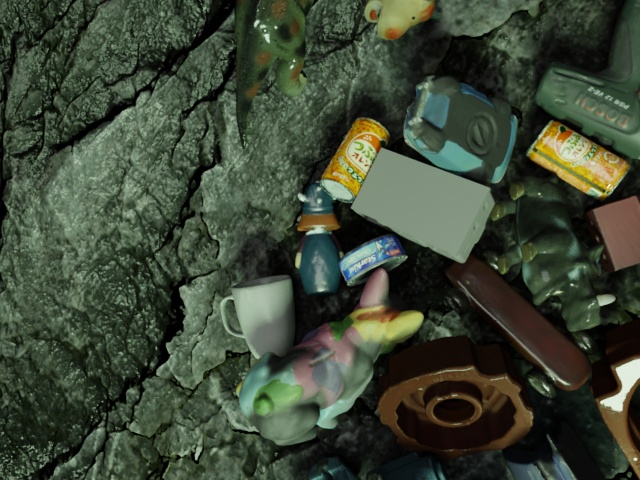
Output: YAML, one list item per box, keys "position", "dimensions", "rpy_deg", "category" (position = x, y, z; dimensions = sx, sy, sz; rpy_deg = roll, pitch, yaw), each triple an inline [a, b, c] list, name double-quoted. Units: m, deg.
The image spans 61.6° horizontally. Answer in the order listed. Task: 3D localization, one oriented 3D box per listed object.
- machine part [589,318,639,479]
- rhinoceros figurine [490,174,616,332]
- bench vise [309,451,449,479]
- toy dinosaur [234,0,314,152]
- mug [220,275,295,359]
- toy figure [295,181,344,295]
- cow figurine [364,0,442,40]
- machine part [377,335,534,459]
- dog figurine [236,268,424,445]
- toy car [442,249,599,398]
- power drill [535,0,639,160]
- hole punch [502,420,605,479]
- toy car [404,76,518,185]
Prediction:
- position: [0.405, 0.165, 0.548]
  dimensions: [0.201, 0.087, 0.201]
  rpy_deg: [-30, 97, 30]
  category: "machine part"
- position: [0.272, 0.013, 0.631]
  dimensions: [0.112, 0.073, 0.190]
  rpy_deg: [-1, 63, -14]
  category: "rhinoceros figurine"
- position: [0.051, 0.347, 0.599]
  dimensions: [0.224, 0.241, 0.128]
  rpy_deg: [-19, 120, 8]
  category: "bench vise"
- position: [-0.055, -0.325, 0.710]
  dimensions: [0.131, 0.192, 0.404]
  rpy_deg: [16, 89, 19]
  category: "toy dinosaur"
- position: [-0.083, 0.110, 0.741]
  dimensions: [0.110, 0.081, 0.107]
  rpy_deg: [-11, 91, 11]
  category: "mug"
- position: [-0.003, -0.002, 0.736]
  dimensions: [0.058, 0.064, 0.154]
  rpy_deg: [-16, 73, 53]
  category: "toy figure"
- position: [0.103, -0.362, 0.722]
  dimensions: [0.127, 0.085, 0.195]
  rpy_deg: [5, 82, 17]
  category: "cow figurine"
- position: [0.155, 0.185, 0.628]
  dimensions: [0.179, 0.056, 0.179]
  rpy_deg: [2, 128, 3]
  category: "machine part"
- position: [0.022, 0.137, 0.660]
  dimensions: [0.219, 0.191, 0.109]
  rpy_deg: [-51, 61, 22]
  category: "dog figurine"
- position: [0.239, 0.098, 0.657]
  dimensions: [0.089, 0.053, 0.202]
  rpy_deg: [-44, 74, -7]
  category: "toy car"
- position: [0.392, -0.197, 0.628]
  dimensions: [0.232, 0.086, 0.207]
  rpy_deg: [24, 100, 20]
  category: "power drill"
- position: [0.267, 0.282, 0.606]
  dimensions: [0.092, 0.115, 0.142]
  rpy_deg: [-32, 77, 20]
  category: "hole punch"
- position: [0.160, -0.133, 0.669]
  dimensions: [0.103, 0.161, 0.109]
  rpy_deg: [8, 83, 61]
  category: "toy car"
